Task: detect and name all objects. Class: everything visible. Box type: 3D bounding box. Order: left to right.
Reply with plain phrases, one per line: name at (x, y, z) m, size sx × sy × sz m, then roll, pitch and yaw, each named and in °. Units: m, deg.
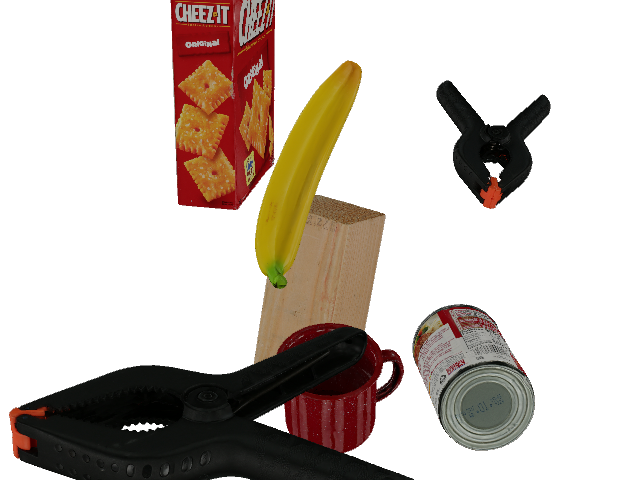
clamp at (-0.055, 0.093, 0.573) m, size 0.210 × 0.036 × 0.164 m, roll 1°, pitch 24°, yaw -3°
cracker box at (-0.092, -0.158, 1.082) m, size 0.072 × 0.214 × 0.164 m, roll 6°, pitch 22°, yaw 10°
banana at (-0.013, -0.048, 0.846) m, size 0.037 × 0.197 × 0.070 m, roll 28°, pitch -20°, yaw -31°
wood block at (-0.004, 0.064, 1.167) m, size 0.090 × 0.206 × 0.090 m, roll 17°, pitch 17°, yaw 26°
mug at (0.019, 0.130, 0.946) m, size 0.117 × 0.081 × 0.093 m, roll -17°, pitch 41°, yaw -18°
soup can at (0.107, 0.095, 0.758) m, size 0.068 × 0.068 × 0.102 m, roll 0°, pitch 19°, yaw -5°
clamp at (0.166, -0.105, 1.090) m, size 0.120 × 0.039 × 0.171 m, roll 11°, pitch 44°, yaw 11°
